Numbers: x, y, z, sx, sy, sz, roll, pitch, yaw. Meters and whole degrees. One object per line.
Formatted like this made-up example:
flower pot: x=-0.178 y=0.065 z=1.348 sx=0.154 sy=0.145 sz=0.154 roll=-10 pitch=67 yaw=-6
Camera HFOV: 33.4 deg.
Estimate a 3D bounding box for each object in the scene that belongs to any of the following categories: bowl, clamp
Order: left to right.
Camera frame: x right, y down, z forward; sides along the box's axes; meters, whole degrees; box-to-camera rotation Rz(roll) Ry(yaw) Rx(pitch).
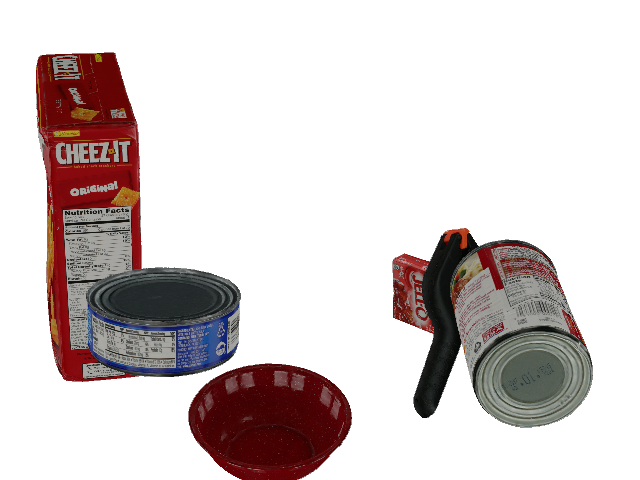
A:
bowl: x=-0.050 y=0.192 z=1.066 sx=0.162 sy=0.055 sz=0.162 roll=1 pitch=31 yaw=-1
clamp: x=0.122 y=0.078 z=0.967 sx=0.120 sy=0.171 sz=0.039 roll=-14 pitch=0 yaw=-37

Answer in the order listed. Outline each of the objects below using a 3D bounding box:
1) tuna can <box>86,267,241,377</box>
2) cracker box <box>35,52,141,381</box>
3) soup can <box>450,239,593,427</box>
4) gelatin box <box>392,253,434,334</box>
tuna can: x=-0.088 y=0.045 z=0.600 sx=0.086 sy=0.034 sz=0.086 roll=2 pitch=18 yaw=-1
cracker box: x=-0.184 y=-0.021 z=0.842 sx=0.072 sy=0.214 sz=0.164 roll=-5 pitch=28 yaw=-15
soup can: x=0.116 y=0.052 z=0.626 sx=0.068 sy=0.068 sz=0.102 roll=0 pitch=28 yaw=-1
gelatin box: x=0.128 y=0.068 z=1.363 sx=0.073 sy=0.089 sz=0.030 roll=20 pitch=34 yaw=37
